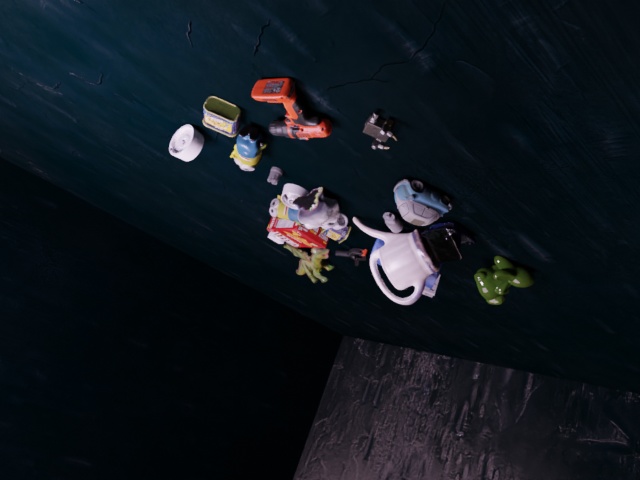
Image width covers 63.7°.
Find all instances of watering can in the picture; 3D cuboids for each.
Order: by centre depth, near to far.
[{"bbox_3d":[0.253,0.035,1.691,0.222,0.351,0.104,-30,165,21],"label":"watering can"}]

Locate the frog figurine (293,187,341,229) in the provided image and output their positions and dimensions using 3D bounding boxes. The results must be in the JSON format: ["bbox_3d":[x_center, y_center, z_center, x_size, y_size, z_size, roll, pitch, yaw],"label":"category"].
[{"bbox_3d":[0.005,-0.085,1.693,0.157,0.137,0.125,44,-170,-41],"label":"frog figurine"}]

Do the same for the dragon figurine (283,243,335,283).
[{"bbox_3d":[-0.071,0.086,2.408,0.240,0.124,0.408,49,150,-22],"label":"dragon figurine"}]
